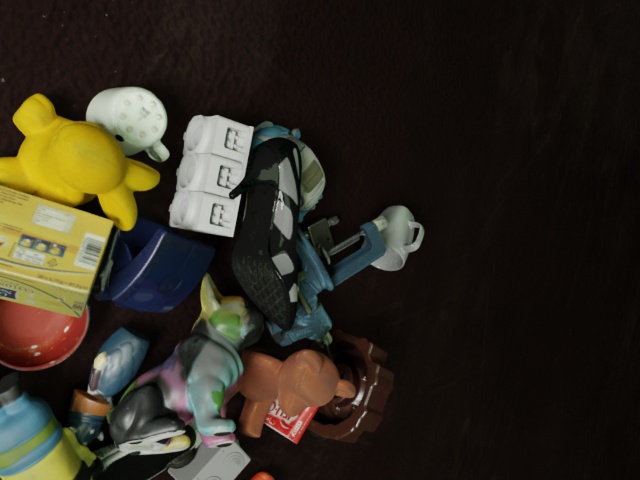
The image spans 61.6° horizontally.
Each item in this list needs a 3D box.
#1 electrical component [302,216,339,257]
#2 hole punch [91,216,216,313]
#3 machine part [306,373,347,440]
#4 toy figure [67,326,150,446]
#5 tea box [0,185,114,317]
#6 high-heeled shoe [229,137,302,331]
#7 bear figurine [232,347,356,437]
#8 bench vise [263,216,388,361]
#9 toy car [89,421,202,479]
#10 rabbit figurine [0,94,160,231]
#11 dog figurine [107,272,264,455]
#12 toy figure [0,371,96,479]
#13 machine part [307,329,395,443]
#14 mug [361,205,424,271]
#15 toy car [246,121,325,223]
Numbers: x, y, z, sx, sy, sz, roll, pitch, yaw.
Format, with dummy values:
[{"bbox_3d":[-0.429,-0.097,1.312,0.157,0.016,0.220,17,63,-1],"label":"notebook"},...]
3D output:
[{"bbox_3d":[-0.002,-0.003,0.896,0.094,0.021,0.063,-30,113,-29],"label":"electrical component"},{"bbox_3d":[-0.205,0.035,0.676,0.142,0.092,0.115,28,75,-64],"label":"hole punch"},{"bbox_3d":[0.031,0.289,0.942,0.139,0.039,0.084,-46,124,-28],"label":"machine part"},{"bbox_3d":[-0.272,0.186,0.678,0.064,0.058,0.154,35,78,-27],"label":"toy figure"},{"bbox_3d":[-0.316,0.007,0.557,0.169,0.068,0.098,20,51,-19],"label":"tea box"},{"bbox_3d":[-0.052,-0.010,0.735,0.145,0.086,0.248,-45,130,-45],"label":"high-heeled shoe"},{"bbox_3d":[-0.058,0.214,0.757,0.120,0.196,0.132,46,61,-30],"label":"bear figurine"},{"bbox_3d":[0.010,0.051,0.822,0.241,0.129,0.223,-32,103,-7],"label":"bench vise"},{"bbox_3d":[-0.246,0.291,0.710,0.202,0.056,0.073,-25,115,-33],"label":"toy car"},{"bbox_3d":[-0.263,-0.075,0.588,0.162,0.173,0.122,37,67,-30],"label":"rabbit figurine"},{"bbox_3d":[-0.168,0.155,0.701,0.192,0.108,0.219,-3,56,-4],"label":"dog figurine"},{"bbox_3d":[-0.312,0.235,0.582,0.082,0.089,0.180,-19,111,-5],"label":"toy figure"},{"bbox_3d":[0.036,0.232,0.858,0.056,0.180,0.179,33,74,-38],"label":"machine part"},{"bbox_3d":[0.136,-0.012,0.959,0.080,0.110,0.107,43,54,-28],"label":"mug"},{"bbox_3d":[-0.047,-0.096,0.803,0.109,0.103,0.161,-49,119,-23],"label":"toy car"}]
